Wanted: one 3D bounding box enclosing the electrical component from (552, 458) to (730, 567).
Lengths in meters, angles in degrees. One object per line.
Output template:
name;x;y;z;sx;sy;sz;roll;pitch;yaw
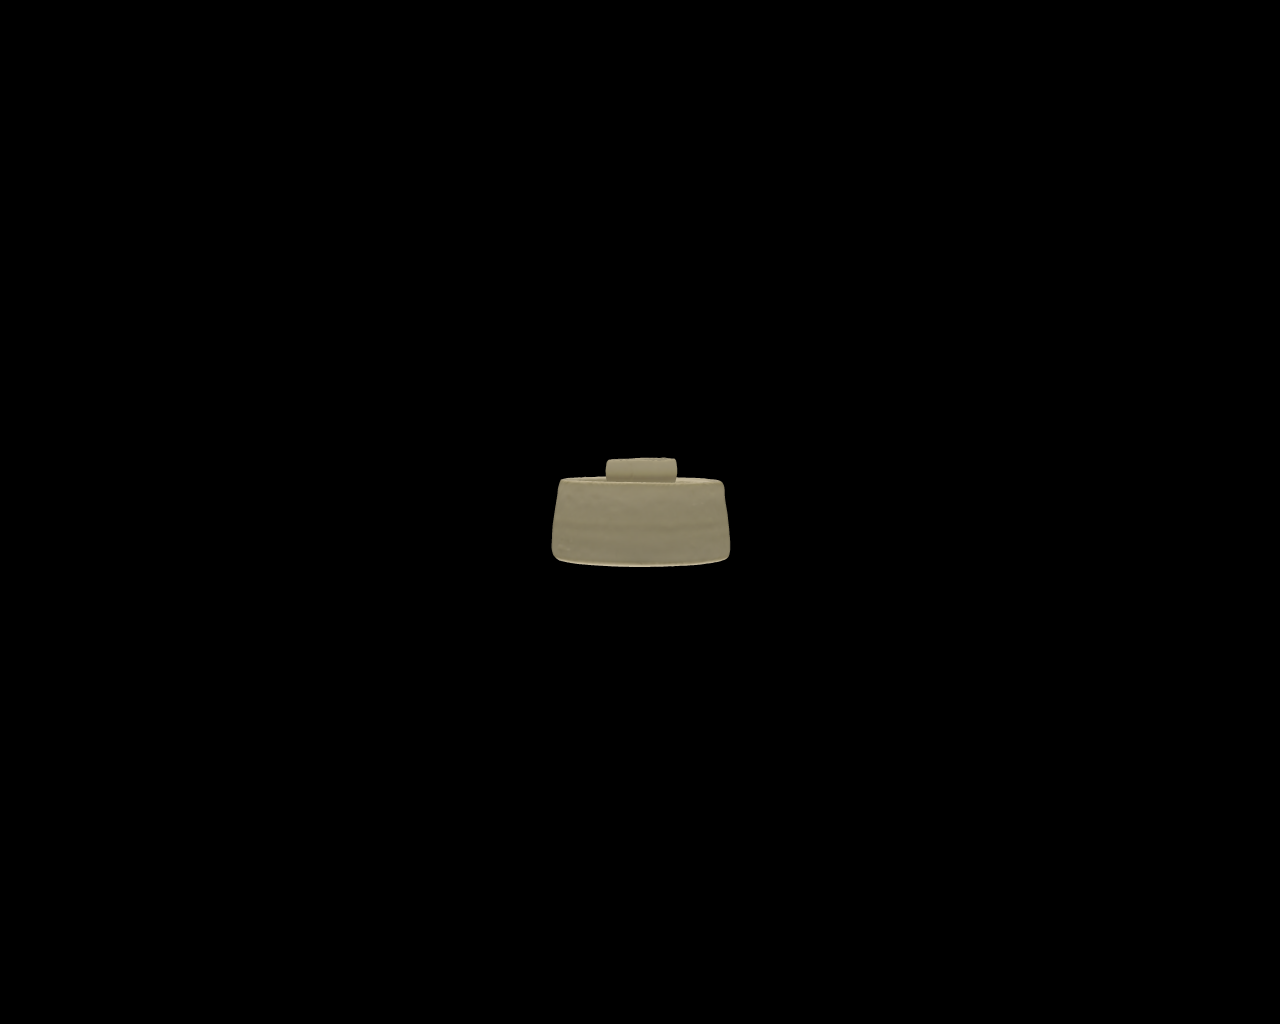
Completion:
electrical component;0.001;-0.003;0.650;0.108;0.060;0.108;0;3;0
